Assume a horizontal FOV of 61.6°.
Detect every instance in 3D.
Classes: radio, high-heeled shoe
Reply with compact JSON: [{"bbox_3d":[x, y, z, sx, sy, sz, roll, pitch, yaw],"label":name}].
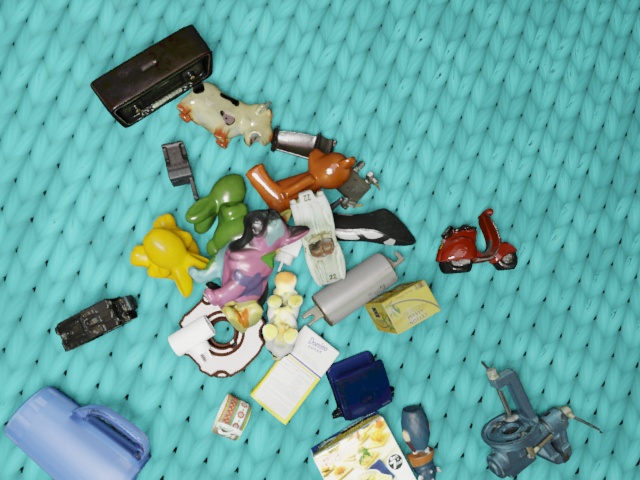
[{"bbox_3d":[-0.326,-0.320,1.071,0.229,0.131,0.073,-34,90,-10],"label":"radio"},{"bbox_3d":[0.073,-0.010,1.128,0.248,0.145,0.086,27,42,-27],"label":"high-heeled shoe"}]

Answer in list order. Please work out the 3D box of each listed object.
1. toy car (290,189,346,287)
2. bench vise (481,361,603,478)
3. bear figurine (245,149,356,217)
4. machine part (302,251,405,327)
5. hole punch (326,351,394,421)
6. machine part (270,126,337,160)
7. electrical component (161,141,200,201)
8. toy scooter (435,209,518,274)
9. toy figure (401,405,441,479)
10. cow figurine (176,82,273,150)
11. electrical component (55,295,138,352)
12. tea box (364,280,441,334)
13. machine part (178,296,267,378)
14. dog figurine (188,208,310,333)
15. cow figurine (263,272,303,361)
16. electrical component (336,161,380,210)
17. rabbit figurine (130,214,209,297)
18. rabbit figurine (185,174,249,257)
[{"bbox_3d":[-0.002,-0.003,1.037,0.073,0.056,0.201,-18,117,-3],"label":"toy car"},{"bbox_3d":[0.412,0.356,1.089,0.224,0.129,0.240,-26,95,-7],"label":"bench vise"},{"bbox_3d":[-0.033,-0.133,1.081,0.196,0.120,0.132,-38,89,0],"label":"bear figurine"},{"bbox_3d":[0.071,0.100,1.098,0.243,0.079,0.079,-32,88,-10],"label":"machine part"},{"bbox_3d":[0.082,0.294,1.073,0.142,0.092,0.115,-21,90,-13],"label":"hole punch"},{"bbox_3d":[-0.038,-0.195,1.140,0.139,0.039,0.084,16,87,-6],"label":"machine part"},{"bbox_3d":[-0.281,-0.133,1.085,0.048,0.075,0.119,-14,88,-9],"label":"electrical component"},{"bbox_3d":[0.330,0.002,1.144,0.184,0.075,0.135,-4,84,-11],"label":"toy scooter"},{"bbox_3d":[0.203,0.415,1.088,0.064,0.058,0.154,-11,90,-2],"label":"toy figure"},{"bbox_3d":[-0.182,-0.256,1.108,0.195,0.085,0.127,33,83,2],"label":"cow figurine"},{"bbox_3d":[-0.413,0.150,1.013,0.134,0.115,0.058,-28,92,-9],"label":"electrical component"},{"bbox_3d":[0.157,0.132,1.058,0.098,0.169,0.068,-28,88,-8],"label":"tea box"},{"bbox_3d":[-0.193,0.184,1.067,0.179,0.056,0.179,1,85,-7],"label":"machine part"},{"bbox_3d":[-0.111,0.043,0.972,0.219,0.109,0.191,-38,132,-5],"label":"dog figurine"},{"bbox_3d":[-0.071,0.149,1.068,0.068,0.098,0.167,6,50,0],"label":"cow figurine"},{"bbox_3d":[0.077,-0.112,1.140,0.102,0.045,0.078,-39,91,-9],"label":"electrical component"},{"bbox_3d":[-0.285,0.032,1.015,0.122,0.173,0.162,-43,86,-14],"label":"rabbit figurine"},{"bbox_3d":[-0.183,-0.048,1.083,0.159,0.121,0.170,-15,67,-3],"label":"rabbit figurine"}]
